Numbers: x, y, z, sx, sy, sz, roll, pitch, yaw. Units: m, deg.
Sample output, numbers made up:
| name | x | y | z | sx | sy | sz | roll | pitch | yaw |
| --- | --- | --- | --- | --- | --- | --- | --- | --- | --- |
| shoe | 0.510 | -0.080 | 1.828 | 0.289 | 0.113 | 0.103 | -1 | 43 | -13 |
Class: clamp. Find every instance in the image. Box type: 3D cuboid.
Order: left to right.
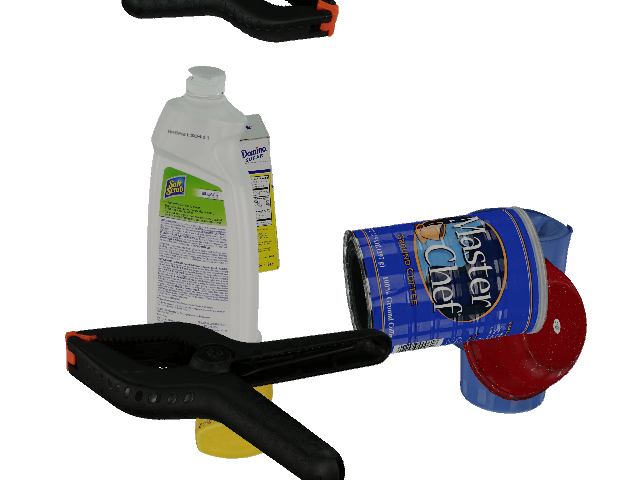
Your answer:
| name | x | y | z | sx | sy | sz | roll | pitch | yaw |
| --- | --- | --- | --- | --- | --- | --- | --- | --- | --- |
| clamp | -0.059 | 0.084 | 0.683 | 0.210 | 0.036 | 0.164 | 11 | 24 | 17 |
| clamp | -0.067 | -0.215 | 0.877 | 0.171 | 0.120 | 0.039 | 13 | -26 | -5 |

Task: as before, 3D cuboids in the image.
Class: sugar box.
| name | x | y | z | sx | sy | sz | roll | pitch | yaw |
| --- | --- | --- | --- | --- | --- | --- | --- | --- | --- |
| sugar box | -0.082 | -0.058 | 1.314 | 0.048 | 0.176 | 0.093 | -9 | 25 | -7 |

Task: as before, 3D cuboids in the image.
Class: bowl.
| name | x | y | z | sx | sy | sz | roll | pitch | yaw |
| --- | --- | --- | --- | --- | --- | --- | --- | --- | --- |
| bowl | 0.223 | 0.087 | 1.103 | 0.161 | 0.162 | 0.055 | 0 | -2 | -34 |

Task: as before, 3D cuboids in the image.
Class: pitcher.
| name | x | y | z | sx | sy | sz | roll | pitch | yaw |
| --- | --- | --- | --- | --- | --- | --- | --- | --- | --- |
| pitcher | 0.226 | 0.089 | 1.327 | 0.149 | 0.243 | 0.144 | 7 | 20 | 16 |

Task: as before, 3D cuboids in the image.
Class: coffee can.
| name | x | y | z | sx | sy | sz | roll | pitch | yaw |
| --- | --- | --- | --- | --- | --- | --- | --- | --- | --- |
| coffee can | 0.096 | 0.033 | 0.847 | 0.140 | 0.103 | 0.103 | -8 | 1 | -7 |

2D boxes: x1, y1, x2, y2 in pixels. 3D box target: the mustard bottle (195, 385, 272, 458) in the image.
| name | x | y | z | sx | sy | sz | roll | pitch | yaw |
| --- | --- | --- | --- | --- | --- | --- | --- | --- | --- |
| mustard bottle | -0.108 | 0.198 | 1.360 | 0.096 | 0.058 | 0.191 | -4 | 26 | -3 |

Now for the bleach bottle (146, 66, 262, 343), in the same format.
| name | x | y | z | sx | sy | sz | roll | pitch | yaw |
| --- | --- | --- | --- | --- | --- | --- | --- | --- | --- |
| bleach bottle | -0.092 | -0.018 | 0.889 | 0.102 | 0.251 | 0.068 | 7 | 23 | 4 |
